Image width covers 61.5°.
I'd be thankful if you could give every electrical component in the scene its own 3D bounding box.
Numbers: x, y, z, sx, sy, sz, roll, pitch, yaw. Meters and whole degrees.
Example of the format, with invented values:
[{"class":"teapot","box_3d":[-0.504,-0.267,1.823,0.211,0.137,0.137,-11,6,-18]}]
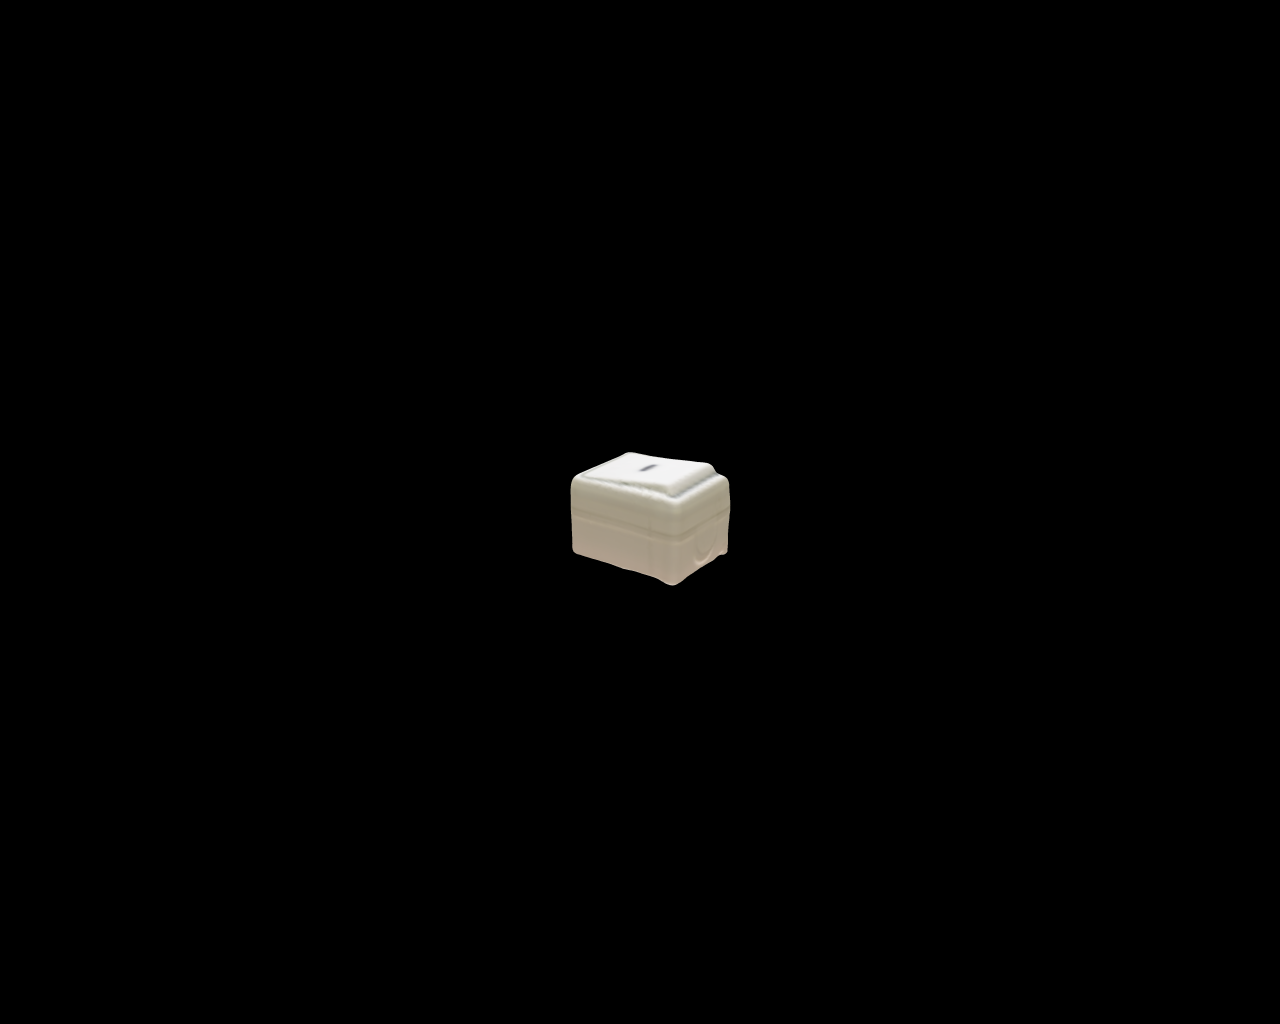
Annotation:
[{"class":"electrical component","box_3d":[0.001,-0.003,0.650,0.096,0.061,0.062,16,27,34]}]
